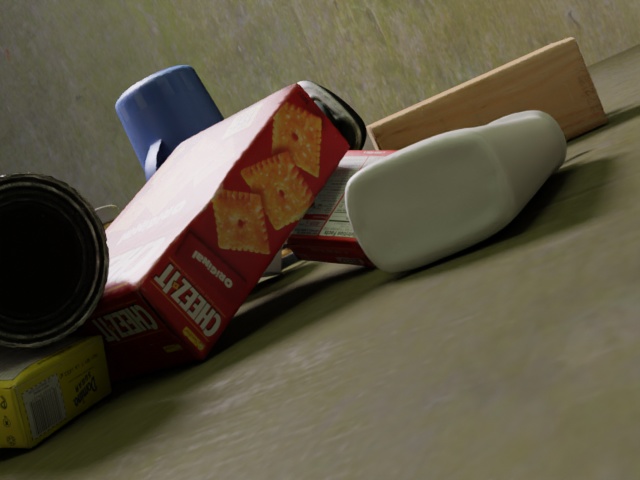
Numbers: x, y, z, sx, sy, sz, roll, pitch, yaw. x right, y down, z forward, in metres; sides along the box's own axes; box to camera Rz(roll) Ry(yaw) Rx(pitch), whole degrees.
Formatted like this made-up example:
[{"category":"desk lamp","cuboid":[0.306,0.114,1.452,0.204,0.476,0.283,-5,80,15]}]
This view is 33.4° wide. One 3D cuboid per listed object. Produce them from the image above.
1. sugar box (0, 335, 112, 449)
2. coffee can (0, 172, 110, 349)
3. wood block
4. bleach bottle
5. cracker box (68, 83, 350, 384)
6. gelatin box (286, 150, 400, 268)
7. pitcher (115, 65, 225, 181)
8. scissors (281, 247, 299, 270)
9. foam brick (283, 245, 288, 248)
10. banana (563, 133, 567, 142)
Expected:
[{"category":"sugar box","cuboid":[-0.229,0.094,0.659,0.176,0.048,0.093,-6,10,22]},{"category":"coffee can","cuboid":[-0.209,0.012,0.669,0.102,0.103,0.141,-27,15,-34]},{"category":"wood block","cuboid":[0.158,-0.112,1.036,0.206,0.090,0.091,-24,6,2]},{"category":"bleach bottle","cuboid":[0.106,-0.045,0.719,0.103,0.068,0.250,-22,3,24]},{"category":"cracker box","cuboid":[-0.095,-0.002,0.747,0.164,0.072,0.213,-20,27,46]},{"category":"gelatin box","cuboid":[0.026,-0.023,0.752,0.073,0.030,0.089,4,52,45]},{"category":"pitcher","cuboid":[-0.151,-0.081,1.282,0.144,0.243,0.149,-28,0,-16]},{"category":"scissors","cuboid":[-0.007,0.001,1.037,0.096,0.016,0.202,-24,4,0]},{"category":"foam brick","cuboid":[-0.011,-0.033,1.118,0.078,0.051,0.052,-37,-5,34]},{"category":"banana","cuboid":[0.112,-0.049,0.905,0.069,0.037,0.198,-3,-10,-44]}]
